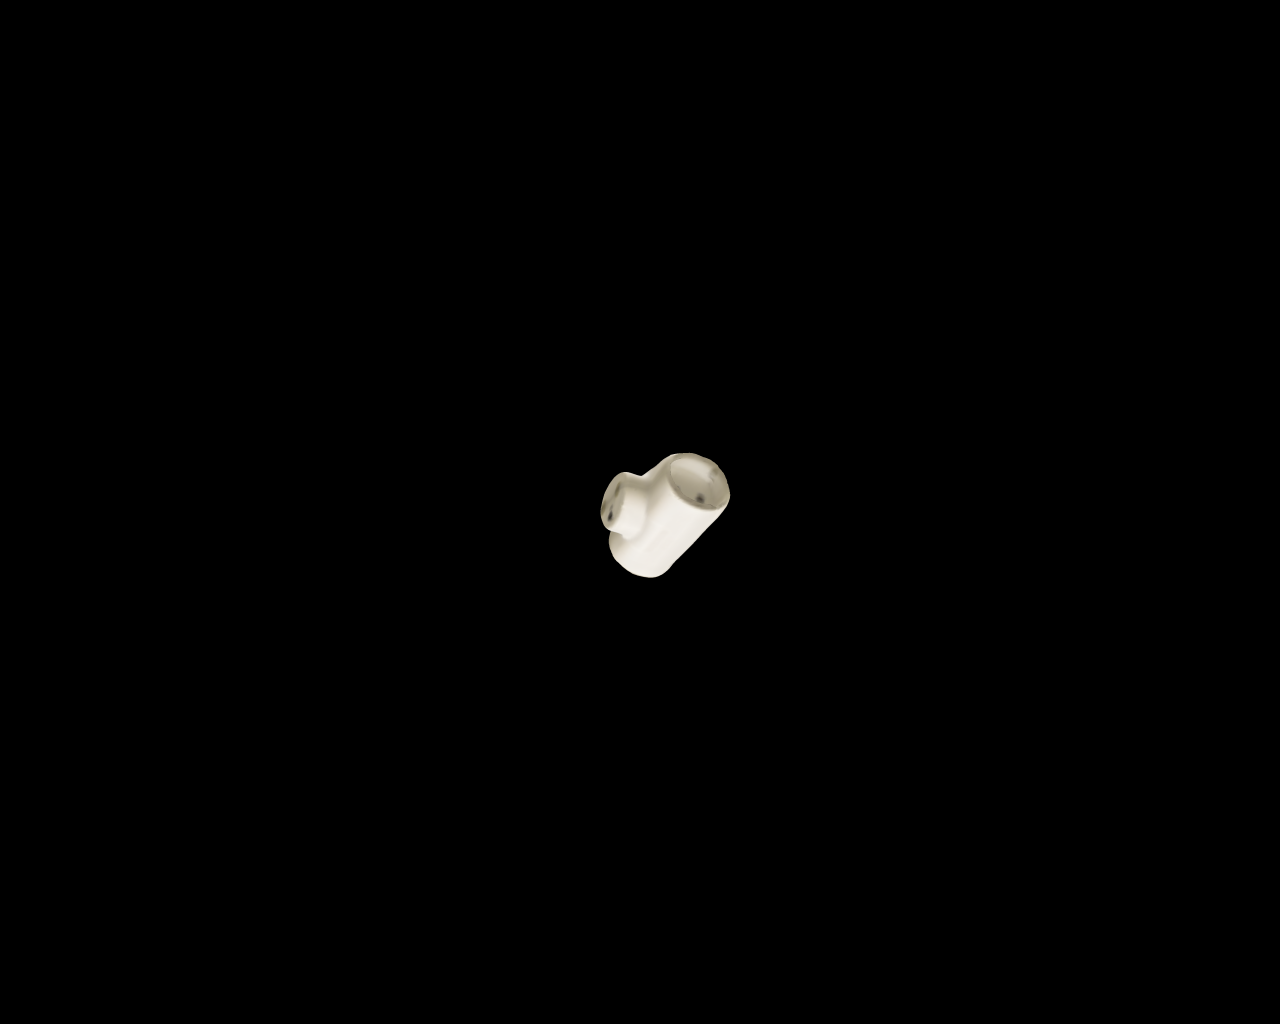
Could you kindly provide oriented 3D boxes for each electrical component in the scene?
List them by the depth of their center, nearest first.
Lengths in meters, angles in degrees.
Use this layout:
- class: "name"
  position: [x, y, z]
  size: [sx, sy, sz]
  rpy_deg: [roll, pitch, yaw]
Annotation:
- class: "electrical component"
  position: [0.001, -0.003, 0.650]
  size: [0.079, 0.043, 0.077]
  rpy_deg: [17, -41, -21]
